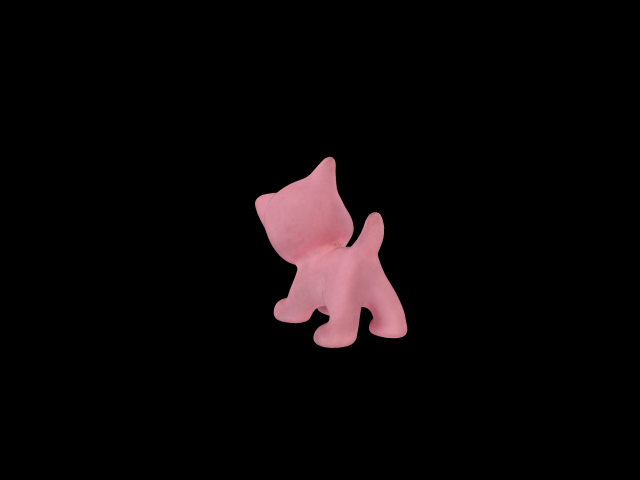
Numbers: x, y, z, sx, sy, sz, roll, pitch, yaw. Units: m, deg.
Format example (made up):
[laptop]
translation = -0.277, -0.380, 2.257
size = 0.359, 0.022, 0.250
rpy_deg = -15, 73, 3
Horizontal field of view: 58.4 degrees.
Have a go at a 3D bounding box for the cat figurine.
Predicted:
[cat figurine]
translation = 0.004, 0.001, 0.400
size = 0.067, 0.118, 0.127
rpy_deg = -6, 10, -32
